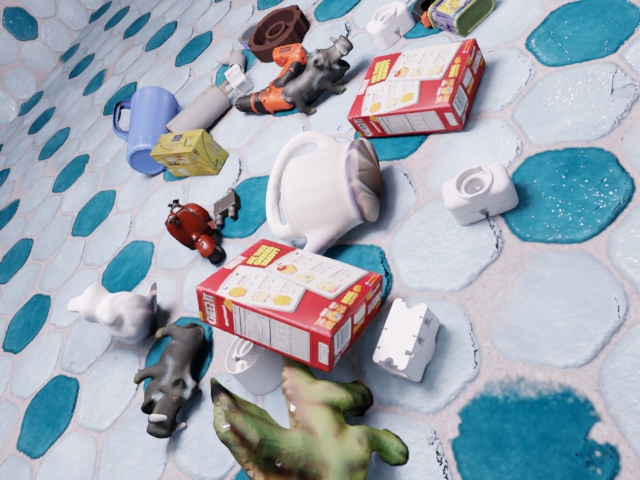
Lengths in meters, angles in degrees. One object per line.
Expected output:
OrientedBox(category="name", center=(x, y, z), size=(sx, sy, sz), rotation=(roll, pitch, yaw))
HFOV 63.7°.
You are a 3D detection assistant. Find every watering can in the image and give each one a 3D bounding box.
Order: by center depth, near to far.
OrientedBox(category="watering can", center=(0.003, -0.044, 0.882), size=(0.223, 0.103, 0.354), rotation=(-14, 64, 28))

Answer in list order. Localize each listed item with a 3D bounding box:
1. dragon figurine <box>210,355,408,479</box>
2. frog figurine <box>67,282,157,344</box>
OrientedBox(category="dragon figurine", center=(-0.029, 0.209, 0.603), size=(0.122, 0.239, 0.417), rotation=(-47, 44, 5))
OrientedBox(category="frog figurine", center=(-0.394, 0.141, 0.982), size=(0.136, 0.160, 0.123), rotation=(156, 110, -67))
